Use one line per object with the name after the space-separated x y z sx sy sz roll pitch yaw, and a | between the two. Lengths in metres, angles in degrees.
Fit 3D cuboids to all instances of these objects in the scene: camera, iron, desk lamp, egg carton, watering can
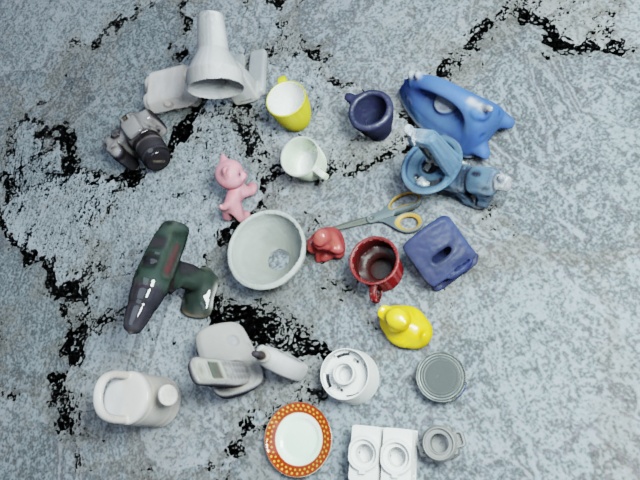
-0.422 -0.222 1.341 0.143 0.101 0.136 -39 63 2 | camera
0.240 -0.268 1.108 0.257 0.142 0.119 36 86 26 | iron
-0.208 -0.385 1.263 0.117 0.214 0.203 -7 69 17 | desk lamp
-0.357 -0.361 1.387 0.150 0.069 0.107 -9 68 16 | egg carton
-0.347 0.295 1.077 0.172 0.194 0.100 -28 64 8 | watering can

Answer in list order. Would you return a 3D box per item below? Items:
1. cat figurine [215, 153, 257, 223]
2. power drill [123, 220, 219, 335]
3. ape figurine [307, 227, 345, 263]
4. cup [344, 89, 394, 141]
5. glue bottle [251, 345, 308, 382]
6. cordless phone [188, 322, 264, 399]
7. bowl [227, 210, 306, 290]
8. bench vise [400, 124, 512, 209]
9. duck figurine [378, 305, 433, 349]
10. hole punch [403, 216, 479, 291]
-0.189 -0.114 1.213 0.067 0.118 0.128 4 72 20 | cat figurine
-0.286 0.088 1.122 0.075 0.209 0.230 3 72 20 | power drill
0.010 0.004 1.116 0.077 0.092 0.076 28 82 26 | ape figurine
0.103 -0.252 1.175 0.117 0.095 0.092 38 86 26 | cup
-0.083 0.215 1.026 0.078 0.173 0.037 25 81 25 | glue bottle
-0.191 0.215 1.057 0.094 0.185 0.147 -34 64 5 | cordless phone
-0.097 0.028 1.154 0.167 0.075 0.167 -6 69 17 | bowl
0.233 -0.145 1.021 0.207 0.220 0.121 -1 71 19 | bench vise
0.148 0.149 1.020 0.104 0.086 0.077 28 82 26 | duck figurine
0.220 0.024 1.037 0.108 0.091 0.101 -37 64 3 | hole punch
